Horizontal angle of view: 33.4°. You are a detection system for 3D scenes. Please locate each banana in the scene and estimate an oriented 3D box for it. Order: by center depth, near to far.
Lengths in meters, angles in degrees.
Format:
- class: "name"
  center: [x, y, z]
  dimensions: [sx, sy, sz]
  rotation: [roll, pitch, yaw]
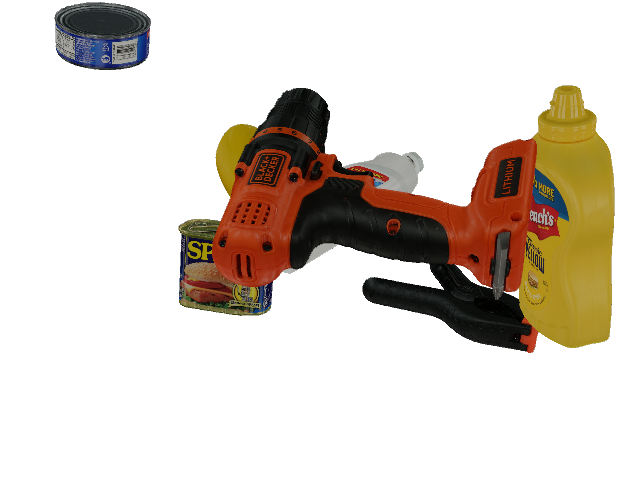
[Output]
- class: "banana"
  center: [-0.055, -0.058, 0.917]
  dimensions: [0.069, 0.037, 0.198]
  rotation: [3, 30, -10]

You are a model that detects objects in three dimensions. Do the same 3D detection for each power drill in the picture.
- class: "power drill"
  center: [0.039, -0.034, 0.672]
  dimensions: [0.188, 0.057, 0.184]
  rotation: [5, 41, 11]

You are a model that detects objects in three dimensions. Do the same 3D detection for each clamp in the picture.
- class: "clamp"
  center: [0.140, 0.056, 1.029]
  dimensions: [0.172, 0.039, 0.120]
  rotation: [23, 36, 28]

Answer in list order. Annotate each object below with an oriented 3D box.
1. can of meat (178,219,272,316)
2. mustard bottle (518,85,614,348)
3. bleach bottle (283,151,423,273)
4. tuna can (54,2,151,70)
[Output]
- class: "can of meat"
  center: [-0.098, 0.028, 1.112]
  dimensions: [0.102, 0.084, 0.057]
  rotation: [8, 16, 13]
- class: "mustard bottle"
  center: [0.183, -0.022, 0.797]
  dimensions: [0.058, 0.192, 0.096]
  rotation: [-10, 27, -10]
- class: "bleach bottle"
  center: [0.025, -0.051, 1.301]
  dimensions: [0.250, 0.068, 0.103]
  rotation: [-30, 44, -33]
- class: "tuna can"
  center: [-0.198, -0.187, 0.973]
  dimensions: [0.086, 0.034, 0.086]
  rotation: [6, 31, -4]
